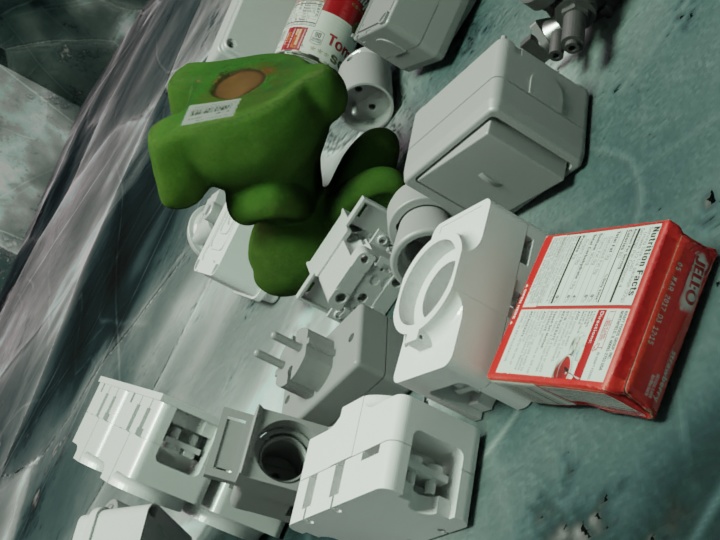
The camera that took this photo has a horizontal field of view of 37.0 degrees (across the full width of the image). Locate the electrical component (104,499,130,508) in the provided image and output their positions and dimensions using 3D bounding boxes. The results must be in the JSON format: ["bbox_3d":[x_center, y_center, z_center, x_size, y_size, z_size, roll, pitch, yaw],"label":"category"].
[{"bbox_3d":[-0.180,0.212,0.832,0.055,0.047,0.055,-48,25,32],"label":"electrical component"}]

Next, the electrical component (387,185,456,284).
[{"bbox_3d":[0.038,-0.020,0.615,0.045,0.045,0.055,-50,24,29],"label":"electrical component"}]

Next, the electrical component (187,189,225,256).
[{"bbox_3d":[-0.126,-0.039,1.000,0.057,0.058,0.078,-26,41,53],"label":"electrical component"}]

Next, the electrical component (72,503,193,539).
[{"bbox_3d":[-0.153,0.218,0.698,0.057,0.078,0.113,-11,45,21],"label":"electrical component"}]

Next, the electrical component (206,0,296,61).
[{"bbox_3d":[-0.081,-0.220,1.047,0.056,0.109,0.108,-31,37,58],"label":"electrical component"}]

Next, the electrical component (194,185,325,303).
[{"bbox_3d":[-0.081,-0.034,0.890,0.113,0.057,0.078,-64,21,-6],"label":"electrical component"}]

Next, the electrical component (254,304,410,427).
[{"bbox_3d":[-0.024,0.057,0.620,0.083,0.076,0.047,-46,26,36],"label":"electrical component"}]

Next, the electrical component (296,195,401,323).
[{"bbox_3d":[0.000,0.000,0.684,0.081,0.042,0.063,-56,25,16],"label":"electrical component"}]

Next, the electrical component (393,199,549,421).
[{"bbox_3d":[0.054,0.018,0.517,0.050,0.056,0.089,-28,39,55],"label":"electrical component"}]

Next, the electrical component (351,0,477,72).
[{"bbox_3d":[0.048,-0.200,0.789,0.096,0.061,0.062,-66,21,-9],"label":"electrical component"}]

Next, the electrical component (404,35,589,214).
[{"bbox_3d":[0.068,-0.065,0.578,0.096,0.062,0.061,-37,32,47],"label":"electrical component"}]

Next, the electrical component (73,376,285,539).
[{"bbox_3d":[-0.121,0.125,0.720,0.186,0.105,0.060,-5,60,66],"label":"electrical component"}]

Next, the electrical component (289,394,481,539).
[{"bbox_3d":[0.012,0.098,0.524,0.089,0.050,0.055,-35,34,49],"label":"electrical component"}]

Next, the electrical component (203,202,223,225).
[{"bbox_3d":[-0.107,-0.039,0.947,0.043,0.062,0.043,-49,25,32],"label":"electrical component"}]

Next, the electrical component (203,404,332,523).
[{"bbox_3d":[-0.046,0.113,0.609,0.063,0.081,0.042,115,170,-55],"label":"electrical component"}]

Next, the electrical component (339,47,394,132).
[{"bbox_3d":[0.004,-0.149,0.853,0.043,0.043,0.081,-49,25,31],"label":"electrical component"}]
